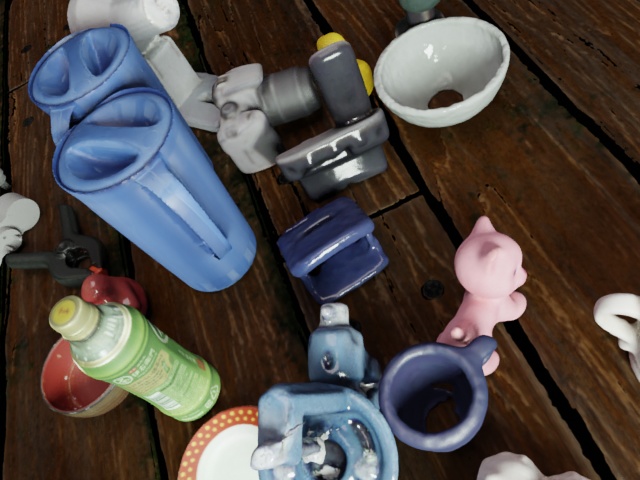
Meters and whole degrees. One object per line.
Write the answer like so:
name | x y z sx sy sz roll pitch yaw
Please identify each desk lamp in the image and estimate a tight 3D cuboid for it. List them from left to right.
desk lamp | -0.237 -0.281 0.844 0.202 0.214 0.118 18 67 30

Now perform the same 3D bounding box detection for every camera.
camera | -0.072 -0.187 0.790 0.136 0.101 0.143 -15 55 12

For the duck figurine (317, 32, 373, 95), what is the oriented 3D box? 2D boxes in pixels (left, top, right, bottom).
duck figurine | 0.027 -0.245 0.798 0.077 0.086 0.104 -31 53 0

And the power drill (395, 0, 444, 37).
power drill | 0.118 -0.350 0.754 0.075 0.209 0.229 -17 54 11

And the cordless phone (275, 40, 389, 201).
cordless phone | 0.001 -0.146 0.683 0.147 0.185 0.094 -28 53 3

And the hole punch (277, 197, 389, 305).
hole punch | 0.006 0.002 0.644 0.108 0.091 0.101 -33 53 -2

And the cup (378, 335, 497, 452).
cup | 0.115 0.139 0.511 0.118 0.095 0.091 -42 54 -8

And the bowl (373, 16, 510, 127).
bowl | 0.156 -0.200 0.727 0.167 0.075 0.167 -10 56 15

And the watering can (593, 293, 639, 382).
watering can | 0.306 0.055 0.429 0.172 0.194 0.101 -17 54 11

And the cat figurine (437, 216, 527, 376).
cat figurine | 0.152 0.048 0.542 0.067 0.118 0.128 19 67 30

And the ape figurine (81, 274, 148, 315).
ape figurine | -0.257 0.073 0.700 0.077 0.092 0.076 9 62 26

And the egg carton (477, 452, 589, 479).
egg carton | 0.161 0.248 0.439 0.107 0.070 0.150 10 63 26

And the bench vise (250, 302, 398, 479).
bench vise | -0.010 0.144 0.479 0.121 0.220 0.207 -22 54 7
